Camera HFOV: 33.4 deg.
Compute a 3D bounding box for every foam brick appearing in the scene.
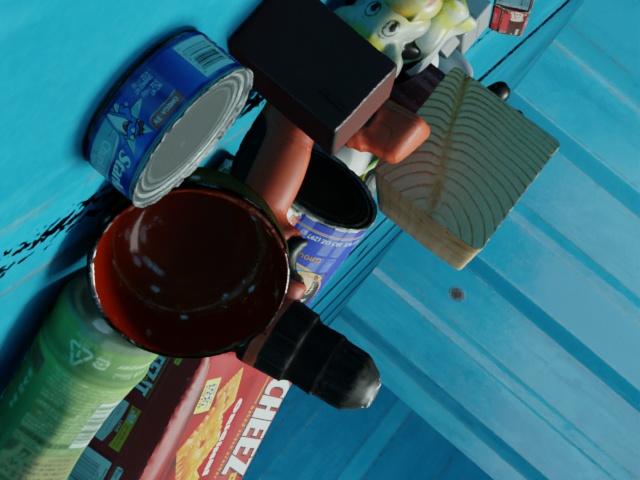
[{"bbox_3d":[-0.004,-0.094,0.586,0.053,0.078,0.051,-47,175,-8],"label":"foam brick"}]

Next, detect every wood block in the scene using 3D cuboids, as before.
[{"bbox_3d":[0.101,-0.044,0.792,0.091,0.090,0.206,-52,174,-1],"label":"wood block"}]

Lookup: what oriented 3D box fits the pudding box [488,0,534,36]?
[{"bbox_3d":[0.188,-0.254,0.987,0.090,0.039,0.113,22,80,-84],"label":"pudding box"}]

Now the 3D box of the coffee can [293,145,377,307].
[{"bbox_3d":[-0.034,0.004,0.850,0.140,0.103,0.102,-53,173,31],"label":"coffee can"}]

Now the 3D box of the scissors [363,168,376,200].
[{"bbox_3d":[0.049,-0.045,1.089,0.201,0.016,0.096,-65,169,-65],"label":"scissors"}]

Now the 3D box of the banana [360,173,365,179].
[{"bbox_3d":[0.035,-0.081,1.170,0.198,0.037,0.069,77,33,-84],"label":"banana"}]

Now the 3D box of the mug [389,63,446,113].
[{"bbox_3d":[0.052,-0.113,0.856,0.093,0.081,0.117,-54,173,33],"label":"mug"}]

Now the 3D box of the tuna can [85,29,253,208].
[{"bbox_3d":[-0.072,-0.059,0.514,0.086,0.034,0.086,-49,174,-7],"label":"tuna can"}]

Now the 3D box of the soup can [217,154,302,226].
[{"bbox_3d":[-0.069,0.000,0.740,0.102,0.068,0.068,-50,174,0],"label":"soup can"}]

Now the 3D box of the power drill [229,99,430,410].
[{"bbox_3d":[-0.009,-0.008,0.669,0.187,0.184,0.057,-59,174,1],"label":"power drill"}]

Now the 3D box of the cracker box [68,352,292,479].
[{"bbox_3d":[-0.111,0.155,0.885,0.164,0.072,0.213,-61,159,-1],"label":"cracker box"}]

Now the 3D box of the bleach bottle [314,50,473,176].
[{"bbox_3d":[0.052,-0.109,0.988,0.250,0.068,0.103,-38,165,-52],"label":"bleach bottle"}]
